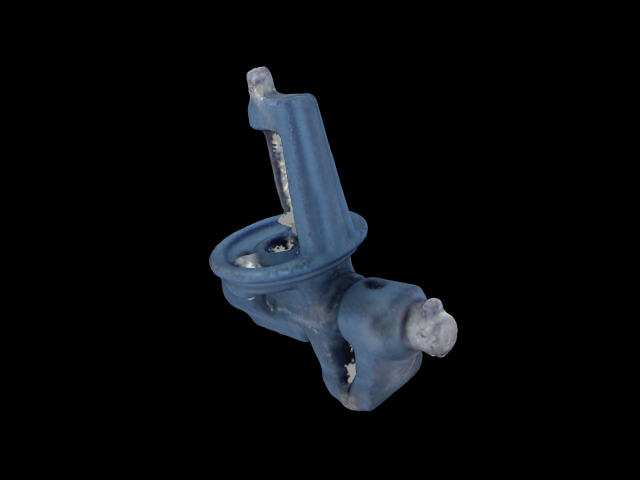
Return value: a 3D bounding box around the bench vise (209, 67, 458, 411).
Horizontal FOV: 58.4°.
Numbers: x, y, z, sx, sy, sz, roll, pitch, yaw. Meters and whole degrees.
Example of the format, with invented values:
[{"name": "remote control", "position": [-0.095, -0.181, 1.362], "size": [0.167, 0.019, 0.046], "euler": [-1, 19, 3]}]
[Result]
[{"name": "bench vise", "position": [0.009, -0.004, 0.409], "size": [0.206, 0.220, 0.122], "euler": [15, 36, 22]}]
